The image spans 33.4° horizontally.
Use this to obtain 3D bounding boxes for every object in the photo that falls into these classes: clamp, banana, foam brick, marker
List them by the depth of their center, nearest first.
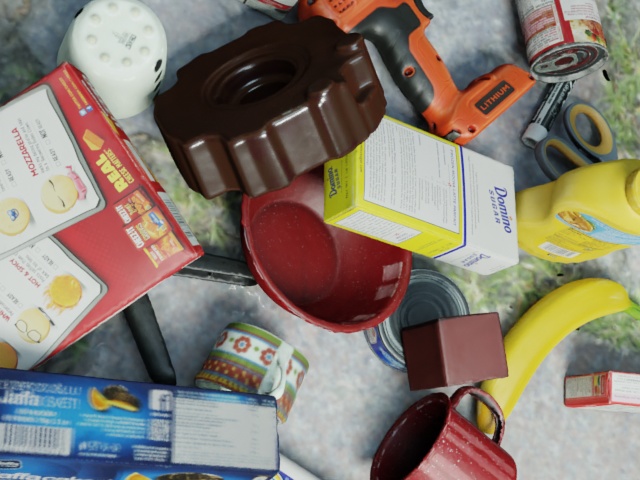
[{"bbox_3d":[-0.143,0.030,0.815,0.171,0.039,0.120,31,58,-4],"label":"clamp"},{"bbox_3d":[0.103,0.087,0.823,0.053,0.078,0.051,-5,81,-17],"label":"foam brick"},{"bbox_3d":[0.199,0.086,0.910,0.197,0.037,0.069,-32,89,-19],"label":"banana"},{"bbox_3d":[0.217,-0.135,0.962,0.020,0.020,0.121,34,73,-9],"label":"marker"}]

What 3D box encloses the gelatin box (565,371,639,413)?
[{"bbox_3d":[0.264,0.129,0.903,0.089,0.073,0.030,7,78,-15],"label":"gelatin box"}]

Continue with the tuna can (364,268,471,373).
[{"bbox_3d":[0.081,0.067,0.880,0.086,0.034,0.086,3,80,-16],"label":"tuna can"}]

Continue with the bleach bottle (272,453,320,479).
[{"bbox_3d":[-0.070,0.196,0.800,0.250,0.068,0.102,33,68,-7],"label":"bleach bottle"}]

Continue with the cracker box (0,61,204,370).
[{"bbox_3d":[-0.214,0.003,0.756,0.213,0.072,0.164,-34,90,1],"label":"cracker box"}]

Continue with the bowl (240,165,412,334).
[{"bbox_3d":[-0.006,0.001,0.840,0.161,0.055,0.162,14,64,-32],"label":"bowl"}]

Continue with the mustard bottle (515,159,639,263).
[{"bbox_3d":[0.227,-0.025,0.855,0.096,0.192,0.058,19,76,-13],"label":"mustard bottle"}]

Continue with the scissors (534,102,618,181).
[{"bbox_3d":[0.278,-0.054,0.963,0.201,0.016,0.096,25,68,-21],"label":"scissors"}]

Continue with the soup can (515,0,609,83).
[{"bbox_3d":[0.208,-0.198,0.936,0.068,0.069,0.102,-2,70,-17],"label":"soup can"}]

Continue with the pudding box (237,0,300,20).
[{"bbox_3d":[-0.052,-0.221,0.848,0.090,0.114,0.039,23,79,-12],"label":"pudding box"}]

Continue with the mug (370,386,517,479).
[{"bbox_3d":[0.106,0.171,0.843,0.081,0.093,0.117,39,68,-12],"label":"mug"}]

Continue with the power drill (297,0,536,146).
[{"bbox_3d":[0.096,-0.181,0.915,0.184,0.057,0.187,-42,92,-23],"label":"power drill"}]

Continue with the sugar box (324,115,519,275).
[{"bbox_3d":[0.083,-0.037,0.857,0.176,0.048,0.093,20,60,-35],"label":"sugar box"}]
